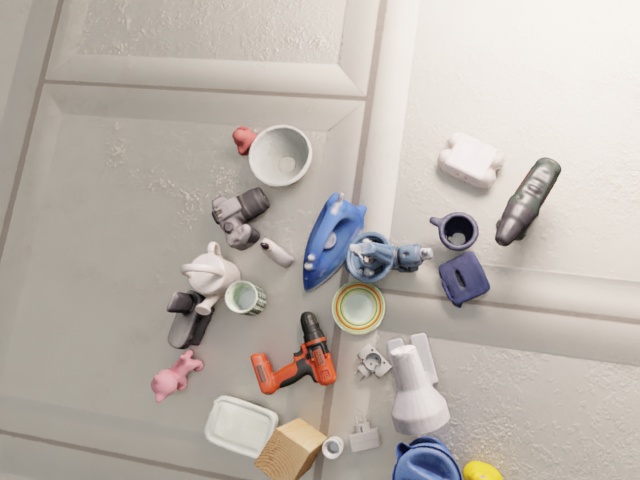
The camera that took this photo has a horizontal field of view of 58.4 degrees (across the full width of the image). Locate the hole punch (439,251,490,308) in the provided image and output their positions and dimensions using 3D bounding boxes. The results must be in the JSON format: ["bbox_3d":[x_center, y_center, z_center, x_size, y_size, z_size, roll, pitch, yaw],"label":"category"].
[{"bbox_3d":[0.334,0.093,1.334,0.101,0.091,0.108,-24,75,6],"label":"hole punch"}]

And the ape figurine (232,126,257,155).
[{"bbox_3d":[-0.202,-0.266,1.509,0.076,0.092,0.078,13,82,13],"label":"ape figurine"}]

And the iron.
[{"bbox_3d":[0.013,0.005,1.388,0.118,0.141,0.258,25,85,15],"label":"iron"}]

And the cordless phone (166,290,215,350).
[{"bbox_3d":[-0.345,0.191,1.397,0.094,0.185,0.148,17,82,14],"label":"cordless phone"}]

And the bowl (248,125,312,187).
[{"bbox_3d":[-0.096,-0.209,1.486,0.167,0.075,0.167,-2,78,11],"label":"bowl"}]

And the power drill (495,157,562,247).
[{"bbox_3d":[0.453,-0.067,1.282,0.075,0.208,0.230,31,86,15],"label":"power drill"}]

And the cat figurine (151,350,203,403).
[{"bbox_3d":[-0.363,0.334,1.407,0.067,0.118,0.128,37,88,16],"label":"cat figurine"}]

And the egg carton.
[{"bbox_3d":[0.367,-0.193,1.396,0.150,0.069,0.107,28,85,15],"label":"egg carton"}]

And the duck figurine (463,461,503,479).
[{"bbox_3d":[0.360,0.534,1.243,0.104,0.086,0.077,40,89,16],"label":"duck figurine"}]

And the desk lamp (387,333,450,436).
[{"bbox_3d":[0.202,0.310,1.252,0.118,0.214,0.203,-15,76,8],"label":"desk lamp"}]

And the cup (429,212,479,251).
[{"bbox_3d":[0.314,-0.017,1.358,0.117,0.095,0.092,24,84,15],"label":"cup"}]

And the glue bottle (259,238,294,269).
[{"bbox_3d":[-0.116,0.025,1.392,0.078,0.173,0.037,40,89,16],"label":"glue bottle"}]

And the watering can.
[{"bbox_3d":[-0.270,0.092,1.398,0.101,0.194,0.173,-20,76,7],"label":"watering can"}]

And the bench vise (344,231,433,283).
[{"bbox_3d":[0.146,0.023,1.317,0.207,0.220,0.121,-22,75,6],"label":"bench vise"}]

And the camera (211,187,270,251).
[{"bbox_3d":[-0.195,-0.067,1.463,0.137,0.101,0.143,-29,75,4],"label":"camera"}]
